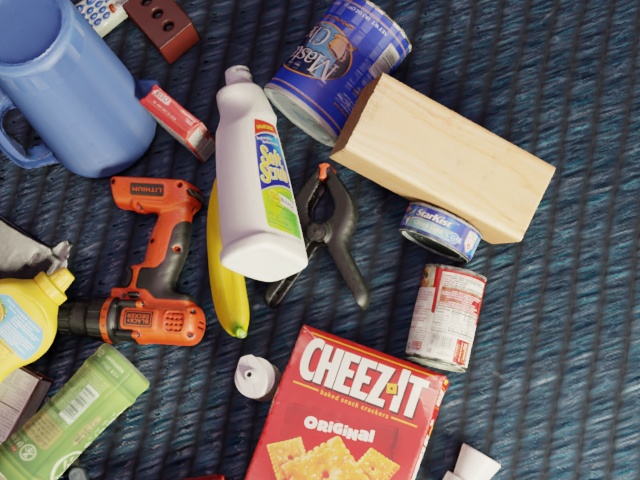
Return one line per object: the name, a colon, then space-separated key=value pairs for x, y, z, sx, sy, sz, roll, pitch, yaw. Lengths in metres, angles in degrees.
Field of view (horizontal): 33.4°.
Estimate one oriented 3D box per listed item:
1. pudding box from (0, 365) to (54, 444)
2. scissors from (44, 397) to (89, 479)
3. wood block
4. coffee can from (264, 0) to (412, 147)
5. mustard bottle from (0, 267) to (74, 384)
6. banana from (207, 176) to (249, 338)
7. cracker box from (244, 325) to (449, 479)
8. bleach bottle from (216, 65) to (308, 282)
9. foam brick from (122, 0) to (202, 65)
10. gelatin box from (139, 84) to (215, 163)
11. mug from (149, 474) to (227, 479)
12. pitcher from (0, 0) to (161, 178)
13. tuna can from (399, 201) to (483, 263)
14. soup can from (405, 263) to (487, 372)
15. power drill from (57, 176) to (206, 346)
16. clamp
pudding box: x=-0.367 y=0.185 z=1.194 sx=0.090 sy=0.039 sz=0.113 roll=27 pitch=84 yaw=12
scissors: x=-0.246 y=0.263 z=1.170 sx=0.096 sy=0.016 sz=0.202 roll=-11 pitch=75 yaw=4
wood block: x=0.126 y=-0.082 z=1.121 sx=0.206 sy=0.091 sz=0.090 roll=28 pitch=83 yaw=-9
coffee can: x=0.020 y=-0.190 z=1.191 sx=0.103 sy=0.103 sz=0.140 roll=37 pitch=84 yaw=14
mustard bottle: x=-0.344 y=0.098 z=1.154 sx=0.191 sy=0.058 sz=0.096 roll=-42 pitch=104 yaw=-7
banana: x=-0.099 y=0.026 z=1.179 sx=0.037 sy=0.070 sz=0.198 roll=2 pitch=63 yaw=-26
cracker box: x=0.023 y=0.217 z=1.112 sx=0.164 sy=0.072 sz=0.213 roll=19 pitch=80 yaw=11
bleach bottle: x=-0.078 y=-0.084 z=1.171 sx=0.068 sy=0.102 sz=0.251 roll=-24 pitch=62 yaw=26
foam brick: x=-0.186 y=-0.258 z=1.263 sx=0.053 sy=0.051 sz=0.078 roll=-41 pitch=75 yaw=-3
gelatin box: x=-0.158 y=-0.132 z=1.210 sx=0.073 sy=0.089 sz=0.030 roll=40 pitch=85 yaw=15
mug: x=-0.131 y=0.301 z=1.114 sx=0.081 sy=0.093 sz=0.117 roll=-10 pitch=106 yaw=1
pitcher: x=-0.283 y=-0.166 z=1.156 sx=0.145 sy=0.242 sz=0.149 roll=13 pitch=74 yaw=14
tuna can: x=0.128 y=-0.008 z=1.142 sx=0.086 sy=0.086 sz=0.034 roll=25 pitch=83 yaw=13
soup can: x=0.133 y=0.083 z=1.129 sx=0.068 sy=0.068 sz=0.102 roll=12 pitch=79 yaw=11
power drill: x=-0.209 y=0.025 z=1.199 sx=0.184 sy=0.057 sz=0.187 roll=3 pitch=79 yaw=14
clamp: x=-0.008 y=0.001 z=1.184 sx=0.120 sy=0.039 sz=0.171 roll=-7 pitch=69 yaw=10
